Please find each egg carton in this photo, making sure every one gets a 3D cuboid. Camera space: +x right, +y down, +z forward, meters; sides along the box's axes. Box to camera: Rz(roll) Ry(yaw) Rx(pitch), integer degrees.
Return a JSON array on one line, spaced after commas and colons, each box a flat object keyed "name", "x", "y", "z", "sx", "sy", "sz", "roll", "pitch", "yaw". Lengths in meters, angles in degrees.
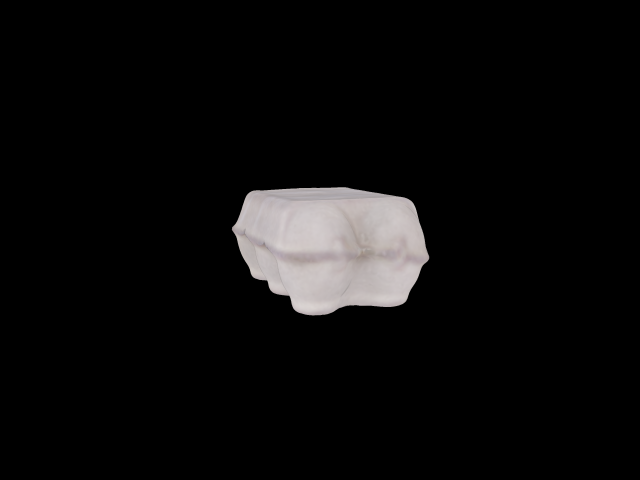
[{"name": "egg carton", "x": 0.004, "y": 0.001, "z": 0.400, "sx": 0.107, "sy": 0.069, "sz": 0.150, "roll": -4, "pitch": 10, "yaw": -23}]
